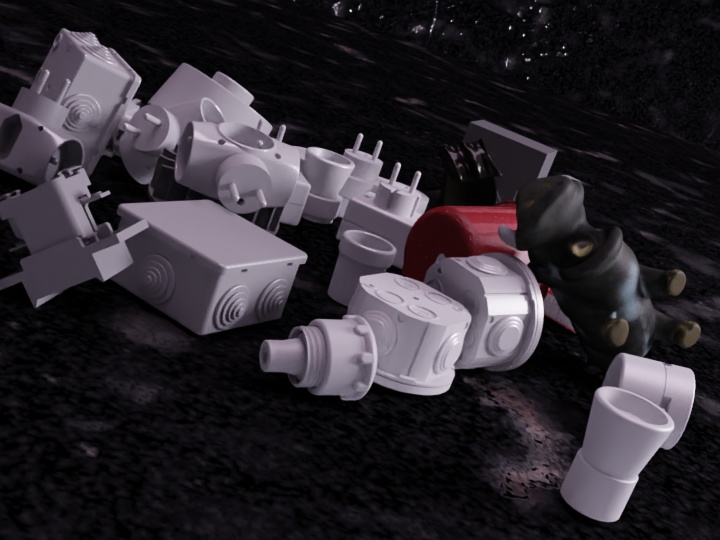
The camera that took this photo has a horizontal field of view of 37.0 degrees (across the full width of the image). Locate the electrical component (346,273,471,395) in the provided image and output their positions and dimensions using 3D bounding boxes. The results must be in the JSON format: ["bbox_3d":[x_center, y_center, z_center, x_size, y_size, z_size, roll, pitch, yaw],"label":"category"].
[{"bbox_3d":[0.026,0.040,0.670,0.080,0.051,0.080,18,17,-6],"label":"electrical component"}]

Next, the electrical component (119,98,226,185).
[{"bbox_3d":[-0.153,-0.104,0.833,0.079,0.077,0.043,24,47,-66],"label":"electrical component"}]

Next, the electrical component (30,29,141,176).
[{"bbox_3d":[-0.222,-0.133,0.838,0.048,0.099,0.100,24,12,-35],"label":"electrical component"}]

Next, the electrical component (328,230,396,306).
[{"bbox_3d":[0.000,0.000,0.767,0.040,0.046,0.040,18,18,-6],"label":"electrical component"}]

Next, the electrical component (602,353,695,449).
[{"bbox_3d":[0.187,0.085,0.709,0.047,0.055,0.055,17,17,1],"label":"electrical component"}]

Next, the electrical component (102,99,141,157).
[{"bbox_3d":[-0.194,-0.115,0.909,0.064,0.042,0.081,24,18,-1],"label":"electrical component"}]

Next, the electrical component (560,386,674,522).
[{"bbox_3d":[0.135,0.101,0.579,0.044,0.065,0.044,19,17,-6],"label":"electrical component"}]

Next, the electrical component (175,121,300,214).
[{"bbox_3d":[-0.081,-0.064,0.730,0.077,0.044,0.079,12,27,-22],"label":"electrical component"}]

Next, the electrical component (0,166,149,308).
[{"bbox_3d":[-0.165,-0.020,0.595,0.081,0.063,0.042,-20,9,15],"label":"electrical component"}]

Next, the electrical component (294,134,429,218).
[{"bbox_3d":[-0.002,-0.087,0.981,0.138,0.073,0.052,21,17,1],"label":"electrical component"}]

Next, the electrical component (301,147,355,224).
[{"bbox_3d":[-0.034,-0.073,0.937,0.045,0.055,0.045,18,17,-6],"label":"electrical component"}]

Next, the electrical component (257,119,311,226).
[{"bbox_3d":[-0.083,-0.087,0.888,0.083,0.075,0.047,13,19,-23],"label":"electrical component"}]

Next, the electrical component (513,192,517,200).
[{"bbox_3d":[0.134,-0.033,0.968,0.047,0.076,0.065,11,20,-29],"label":"electrical component"}]

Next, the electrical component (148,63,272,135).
[{"bbox_3d":[-0.129,-0.143,0.969,0.108,0.060,0.108,35,-1,1],"label":"electrical component"}]

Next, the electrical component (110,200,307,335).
[{"bbox_3d":[-0.096,-0.003,0.667,0.100,0.048,0.100,29,19,26],"label":"electrical component"}]

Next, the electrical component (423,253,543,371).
[{"bbox_3d":[0.079,0.028,0.718,0.051,0.080,0.080,0,26,-36],"label":"electrical component"}]

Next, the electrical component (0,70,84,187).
[{"bbox_3d":[-0.235,-0.105,0.773,0.077,0.079,0.043,25,-2,16],"label":"electrical component"}]

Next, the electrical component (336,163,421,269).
[{"bbox_3d":[0.028,-0.051,0.901,0.066,0.076,0.047,25,18,15],"label":"electrical component"}]

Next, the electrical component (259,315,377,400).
[{"bbox_3d":[-0.024,0.049,0.601,0.062,0.048,0.048,3,23,-25],"label":"electrical component"}]
